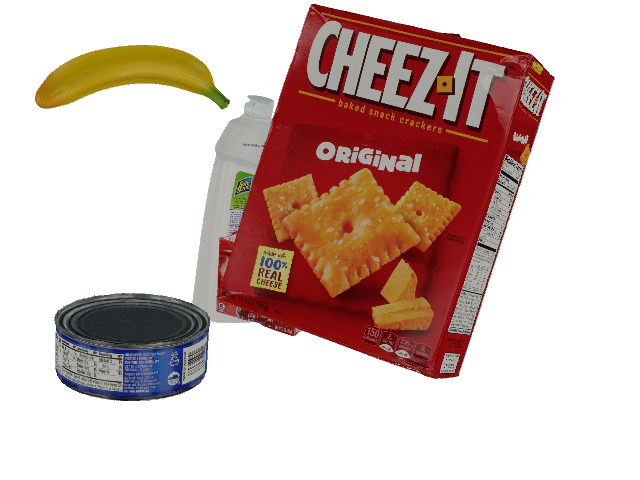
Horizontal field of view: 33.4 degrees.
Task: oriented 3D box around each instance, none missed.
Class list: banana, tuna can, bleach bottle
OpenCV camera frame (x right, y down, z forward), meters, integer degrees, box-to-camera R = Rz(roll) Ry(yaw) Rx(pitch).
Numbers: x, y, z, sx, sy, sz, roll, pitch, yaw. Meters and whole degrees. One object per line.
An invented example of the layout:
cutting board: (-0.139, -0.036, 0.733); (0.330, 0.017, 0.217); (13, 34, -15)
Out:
banana: (-0.184, -0.160, 1.036); (0.197, 0.070, 0.037); (-5, -39, -30)
tuna can: (-0.105, 0.059, 0.598); (0.086, 0.034, 0.086); (4, 15, -1)
bleach bottle: (-0.078, -0.035, 1.190); (0.102, 0.251, 0.068); (-1, 19, -32)

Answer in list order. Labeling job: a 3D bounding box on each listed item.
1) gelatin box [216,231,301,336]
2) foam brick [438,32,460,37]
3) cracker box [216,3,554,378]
gelatin box: (-0.052, 0.038, 0.962); (0.089, 0.073, 0.030); (16, 22, 28)
foam brick: (0.073, -0.145, 0.889); (0.078, 0.051, 0.053); (9, 27, 15)
cracker box: (0.041, -0.034, 0.714); (0.164, 0.214, 0.072); (18, 2, 24)
